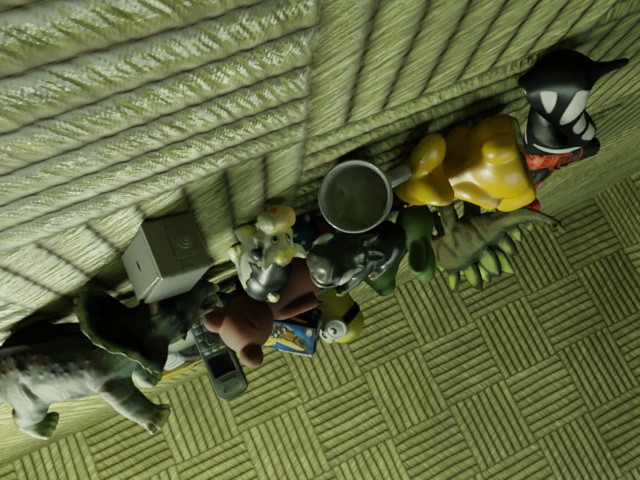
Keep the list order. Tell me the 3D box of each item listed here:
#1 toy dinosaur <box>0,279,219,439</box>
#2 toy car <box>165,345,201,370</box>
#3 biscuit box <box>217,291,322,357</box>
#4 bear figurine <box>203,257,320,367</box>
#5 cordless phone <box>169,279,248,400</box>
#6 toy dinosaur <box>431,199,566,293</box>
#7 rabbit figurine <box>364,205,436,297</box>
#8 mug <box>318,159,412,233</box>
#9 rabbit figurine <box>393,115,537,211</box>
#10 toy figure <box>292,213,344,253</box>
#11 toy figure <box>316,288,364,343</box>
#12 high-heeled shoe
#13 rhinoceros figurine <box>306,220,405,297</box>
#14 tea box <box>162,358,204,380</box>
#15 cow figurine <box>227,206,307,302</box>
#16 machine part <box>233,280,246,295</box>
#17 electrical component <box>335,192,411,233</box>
[{"bbox_3d":[-0.316,0.152,0.665,0.405,0.191,0.131,-15,-145,12],"label":"toy dinosaur"},{"bbox_3d":[-0.250,0.171,0.932,0.109,0.103,0.161,-30,169,18],"label":"toy car"},{"bbox_3d":[-0.101,0.139,0.911,0.203,0.059,0.063,9,-155,7],"label":"biscuit box"},{"bbox_3d":[-0.083,0.102,0.812,0.196,0.120,0.132,-49,176,-31],"label":"bear figurine"},{"bbox_3d":[-0.197,0.164,0.807,0.147,0.184,0.088,-24,173,-8],"label":"cordless phone"},{"bbox_3d":[0.304,-0.003,1.074,0.105,0.198,0.471,-25,170,-17],"label":"toy dinosaur"},{"bbox_3d":[0.137,0.007,0.957,0.170,0.159,0.121,-44,154,11],"label":"rabbit figurine"},{"bbox_3d":[0.056,-0.058,0.637,0.109,0.081,0.107,-33,179,8],"label":"mug"},{"bbox_3d":[0.167,-0.080,0.671,0.173,0.121,0.162,-10,-175,32],"label":"rabbit figurine"},{"bbox_3d":[-0.001,-0.004,0.793,0.154,0.058,0.064,3,111,-63],"label":"toy figure"},{"bbox_3d":[0.013,0.098,0.962,0.089,0.180,0.082,-23,170,-22],"label":"toy figure"},{"bbox_3d":[0.270,-0.148,0.668,0.145,0.086,0.248,-19,163,-11],"label":"high-heeled shoe"},{"bbox_3d":[0.050,0.022,0.719,0.112,0.073,0.190,-36,167,39],"label":"rhinoceros figurine"},{"bbox_3d":[-0.248,0.196,1.057,0.170,0.098,0.068,-20,167,-14],"label":"tea box"},{"bbox_3d":[-0.065,0.024,0.679,0.068,0.098,0.167,-13,165,-22],"label":"cow figurine"},{"bbox_3d":[-0.137,0.095,0.991,0.084,0.039,0.139,-25,170,-43],"label":"machine part"},{"bbox_3d":[0.064,-0.044,0.762,0.119,0.048,0.075,-15,164,-38],"label":"electrical component"}]
